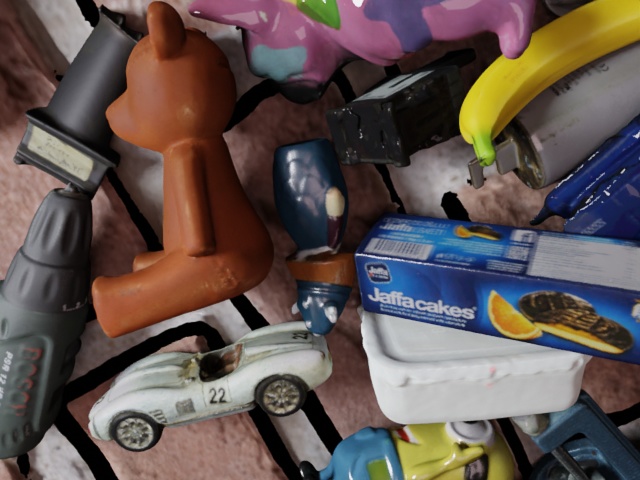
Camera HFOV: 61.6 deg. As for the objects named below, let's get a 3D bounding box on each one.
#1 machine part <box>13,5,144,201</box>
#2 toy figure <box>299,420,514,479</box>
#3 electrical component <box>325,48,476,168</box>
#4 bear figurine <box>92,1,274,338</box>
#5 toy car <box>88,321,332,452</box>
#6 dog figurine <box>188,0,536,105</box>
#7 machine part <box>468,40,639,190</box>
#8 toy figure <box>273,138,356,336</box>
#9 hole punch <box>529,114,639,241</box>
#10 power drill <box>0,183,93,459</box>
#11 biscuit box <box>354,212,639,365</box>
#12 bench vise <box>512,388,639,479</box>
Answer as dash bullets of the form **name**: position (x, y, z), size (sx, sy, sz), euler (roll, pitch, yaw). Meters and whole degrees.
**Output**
- **machine part**: position (-0.174, -0.104, 0.406), size (0.084, 0.039, 0.138), euler (28, 102, -1)
- **toy figure**: position (0.076, 0.203, 0.469), size (0.180, 0.082, 0.089), euler (-16, 115, -4)
- **electrical component**: position (0.070, -0.099, 0.398), size (0.119, 0.075, 0.047), euler (-34, 117, -31)
- **bear figurine**: position (-0.108, -0.049, 0.381), size (0.132, 0.120, 0.195), euler (-17, 102, 4)
- **toy car**: position (-0.089, 0.116, 0.442), size (0.202, 0.073, 0.056), euler (-13, 107, 0)
- **dog figurine**: position (0.026, -0.181, 0.342), size (0.219, 0.108, 0.191), euler (3, 129, 11)
- **machine part**: position (0.221, -0.110, 0.404), size (0.243, 0.079, 0.079), euler (-28, 103, 4)
- **toy figure**: position (-0.001, -0.001, 0.425), size (0.058, 0.064, 0.154), euler (-11, 102, -10)
- **hole punch**: position (0.244, -0.024, 0.387), size (0.115, 0.092, 0.142), euler (18, 130, -38)
- **power drill**: position (-0.289, 0.054, 0.420), size (0.207, 0.086, 0.231), euler (7, 106, -12)
- **biscuit box**: position (0.129, 0.030, 0.391), size (0.203, 0.059, 0.062), euler (8, 128, 27)
- **bench vise**: position (0.252, 0.195, 0.455), size (0.223, 0.129, 0.240), euler (-41, 110, 10)
